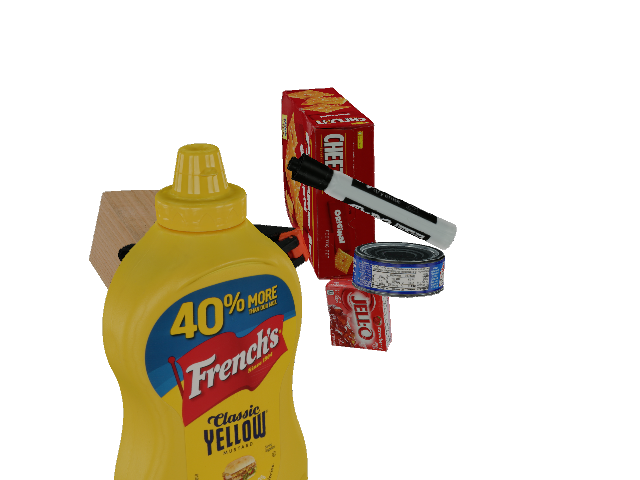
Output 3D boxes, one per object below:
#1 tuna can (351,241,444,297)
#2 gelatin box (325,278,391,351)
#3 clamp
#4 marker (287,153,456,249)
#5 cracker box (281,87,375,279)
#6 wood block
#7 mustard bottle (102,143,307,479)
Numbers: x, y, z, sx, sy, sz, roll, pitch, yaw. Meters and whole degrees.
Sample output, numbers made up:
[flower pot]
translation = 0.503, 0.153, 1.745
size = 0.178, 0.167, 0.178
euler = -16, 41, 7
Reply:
[tuna can]
translation = 0.072, 0.026, 0.989
size = 0.086, 0.034, 0.086
euler = 2, 12, -1
[gelatin box]
translation = 0.048, 0.091, 1.323
size = 0.073, 0.089, 0.030
euler = 4, 29, 20
[clamp]
translation = -0.096, 0.030, 0.856
size = 0.172, 0.039, 0.120
euler = -12, 39, 15
[marker]
translation = 0.034, -0.026, 0.704
size = 0.121, 0.020, 0.020
euler = 25, -6, -13
[cracker box]
translation = 0.006, -0.069, 1.171
size = 0.072, 0.164, 0.214
euler = -5, 19, -8
[wood block]
translation = -0.153, 0.039, 1.092
size = 0.090, 0.091, 0.206
euler = -3, 34, -35
[mustard bottle]
translation = -0.053, 0.050, 0.498
size = 0.096, 0.192, 0.058
euler = -12, 21, -32
